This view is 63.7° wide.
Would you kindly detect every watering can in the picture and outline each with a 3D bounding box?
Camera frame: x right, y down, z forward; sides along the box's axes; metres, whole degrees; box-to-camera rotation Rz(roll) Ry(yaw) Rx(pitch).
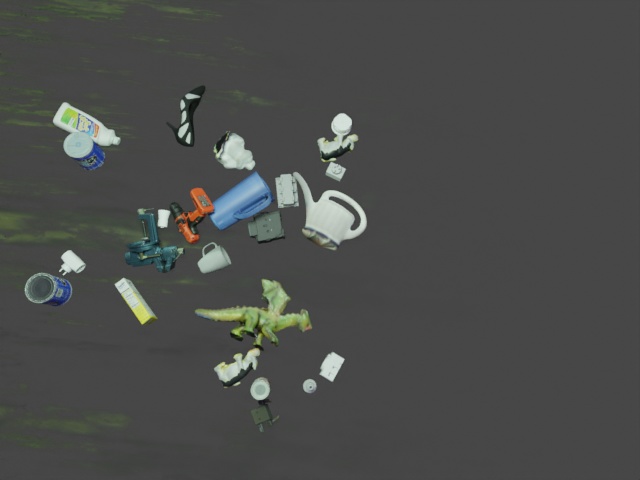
[{"bbox_3d":[0.006,-0.099,1.971,0.348,0.103,0.227,30,76,2],"label":"watering can"}]

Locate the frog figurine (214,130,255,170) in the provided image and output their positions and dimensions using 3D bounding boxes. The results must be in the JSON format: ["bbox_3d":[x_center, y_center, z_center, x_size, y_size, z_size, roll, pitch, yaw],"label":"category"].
[{"bbox_3d":[-0.329,-0.340,2.023,0.158,0.122,0.140,28,63,-34],"label":"frog figurine"}]

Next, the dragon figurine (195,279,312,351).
[{"bbox_3d":[-0.221,0.253,1.882,0.410,0.119,0.248,26,58,0],"label":"dragon figurine"}]
